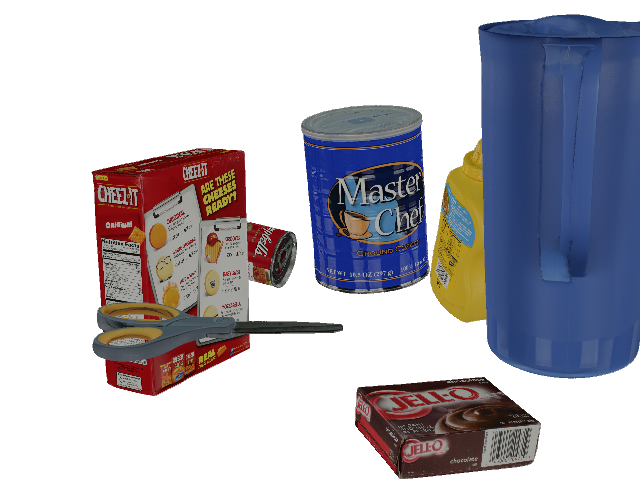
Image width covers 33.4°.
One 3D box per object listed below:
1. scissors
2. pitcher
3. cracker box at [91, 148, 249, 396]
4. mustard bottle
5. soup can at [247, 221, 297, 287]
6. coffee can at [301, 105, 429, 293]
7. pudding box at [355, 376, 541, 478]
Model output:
[{"bbox_3d":[-0.091,0.076,0.845,0.202,0.016,0.096,6,22,15],"label":"scissors"},{"bbox_3d":[0.170,-0.030,0.734,0.149,0.243,0.145,-9,18,-27],"label":"pitcher"},{"bbox_3d":[-0.144,0.025,1.056,0.072,0.214,0.163,6,15,31],"label":"cracker box"},{"bbox_3d":[0.154,-0.018,1.079,0.058,0.192,0.096,-7,37,-14],"label":"mustard bottle"},{"bbox_3d":[-0.087,0.011,1.260,0.102,0.068,0.068,14,5,20],"label":"soup can"},{"bbox_3d":[0.040,-0.038,0.925,0.103,0.140,0.103,-5,19,1],"label":"coffee can"},{"bbox_3d":[0.093,0.138,0.798,0.113,0.039,0.090,0,16,-20],"label":"pudding box"}]
